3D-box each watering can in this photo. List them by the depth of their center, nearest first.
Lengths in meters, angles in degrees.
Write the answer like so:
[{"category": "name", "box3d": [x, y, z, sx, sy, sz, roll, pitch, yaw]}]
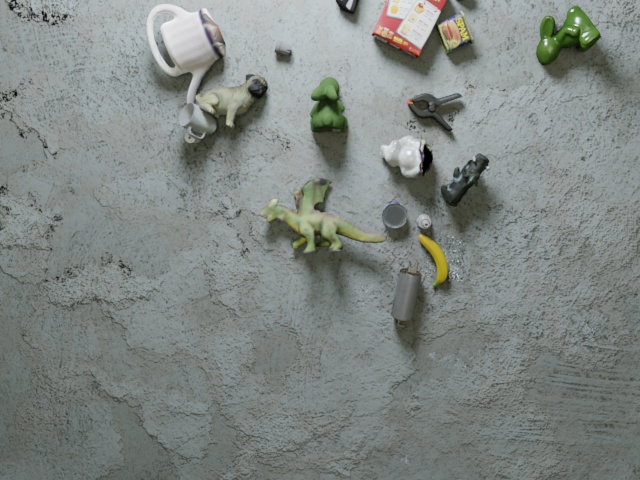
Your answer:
[{"category": "watering can", "box3d": [-0.398, -0.575, 1.621, 0.224, 0.106, 0.342, -20, 115, 6]}]

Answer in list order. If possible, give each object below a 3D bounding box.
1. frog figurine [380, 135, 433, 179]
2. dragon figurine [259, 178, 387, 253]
[{"category": "frog figurine", "box3d": [0.279, -0.268, 1.670, 0.160, 0.124, 0.135, 7, 117, 38]}, {"category": "dragon figurine", "box3d": [0.005, -0.086, 1.710, 0.410, 0.123, 0.242, -7, 95, 2]}]
